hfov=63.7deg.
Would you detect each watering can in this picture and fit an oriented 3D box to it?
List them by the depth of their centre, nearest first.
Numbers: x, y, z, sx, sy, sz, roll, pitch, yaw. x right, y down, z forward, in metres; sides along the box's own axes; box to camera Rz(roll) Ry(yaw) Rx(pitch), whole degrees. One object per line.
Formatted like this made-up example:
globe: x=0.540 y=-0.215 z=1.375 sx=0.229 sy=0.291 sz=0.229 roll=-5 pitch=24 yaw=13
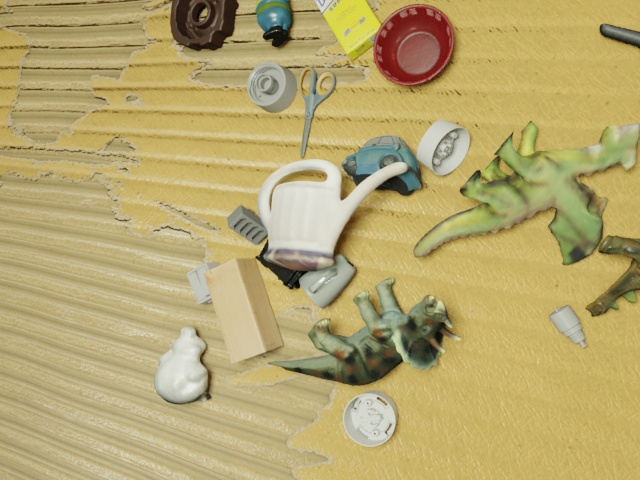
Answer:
watering can: x=0.003 y=-0.050 z=0.994 sx=0.347 sy=0.103 sz=0.226 roll=1 pitch=81 yaw=38

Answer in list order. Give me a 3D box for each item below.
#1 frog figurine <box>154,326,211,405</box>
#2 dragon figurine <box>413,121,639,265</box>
frog figurine: x=-0.311 y=0.285 z=1.174 sx=0.138 sy=0.123 sz=0.158 roll=19 pitch=108 yaw=42
dragon figurine: x=0.380 y=-0.055 z=0.908 sx=0.244 sy=0.123 sz=0.405 roll=42 pitch=108 yaw=11
